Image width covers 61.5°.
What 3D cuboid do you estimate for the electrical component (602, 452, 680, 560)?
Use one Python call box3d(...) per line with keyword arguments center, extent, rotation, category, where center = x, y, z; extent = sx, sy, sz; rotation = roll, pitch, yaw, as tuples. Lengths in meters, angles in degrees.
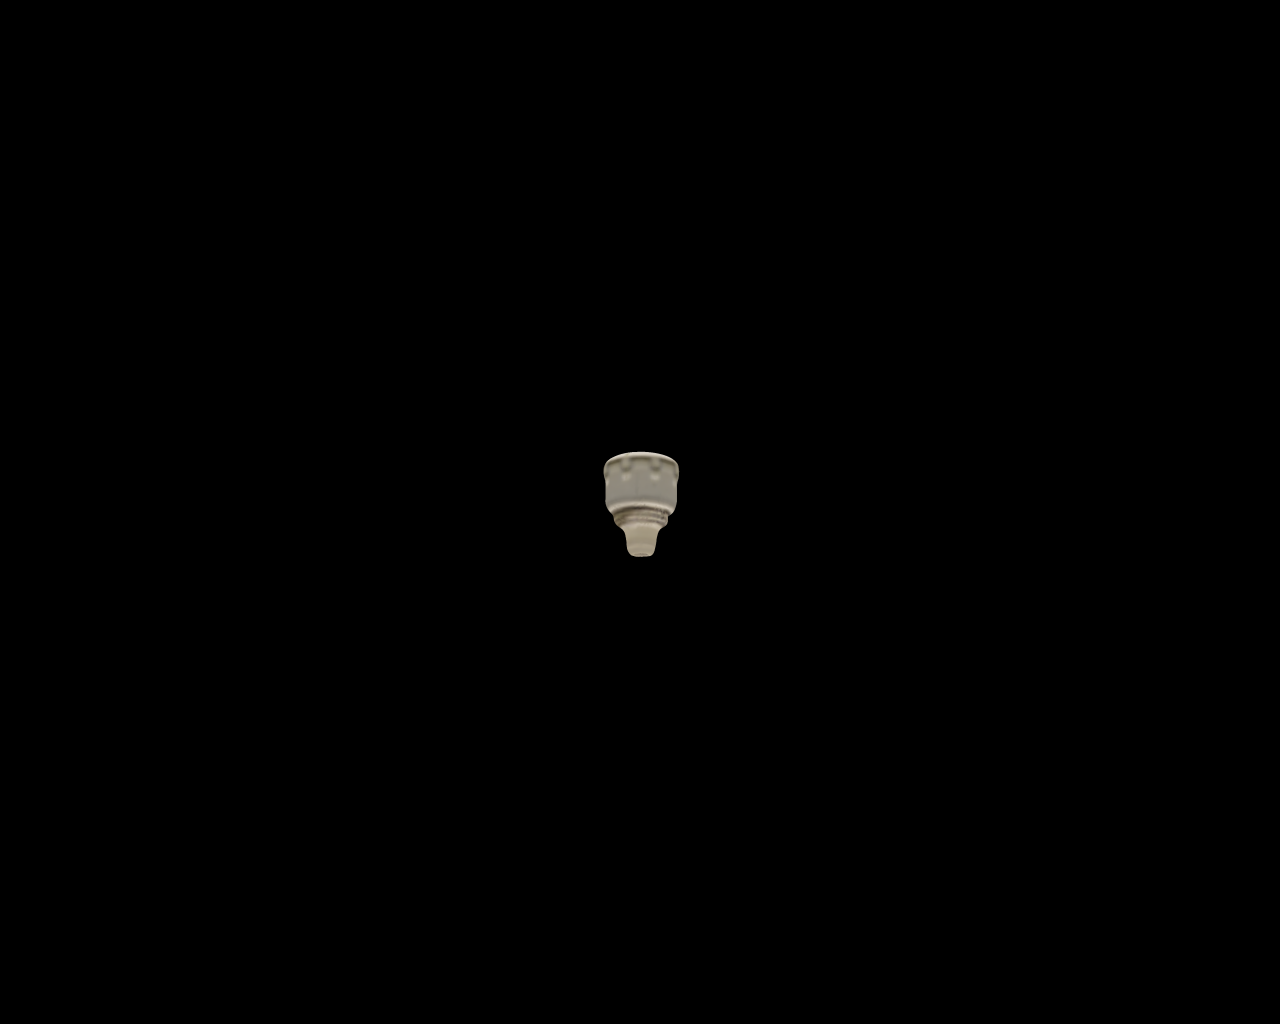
box3d(center=(0.001, -0.003, 0.650), extent=(0.048, 0.062, 0.048), rotation=(0, -16, 0), category="electrical component")
